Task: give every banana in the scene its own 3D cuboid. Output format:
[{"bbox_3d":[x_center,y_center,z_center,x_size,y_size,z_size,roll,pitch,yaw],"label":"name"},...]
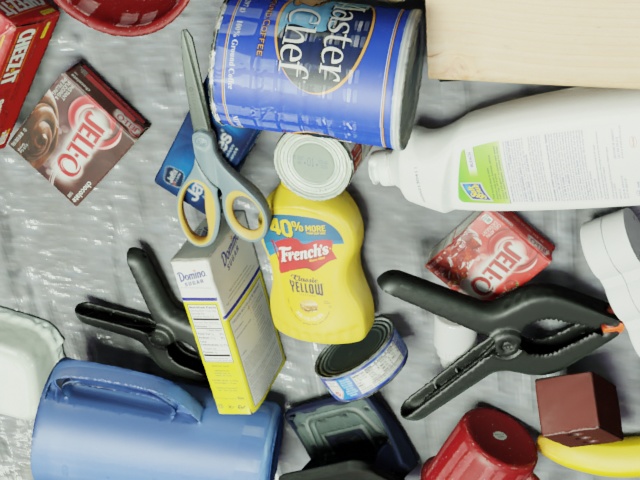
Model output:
[{"bbox_3d":[0.297,0.183,0.973,0.198,0.037,0.069,-25,90,31],"label":"banana"}]

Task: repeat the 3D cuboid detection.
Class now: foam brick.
[{"bbox_3d":[0.231,0.151,0.945,0.053,0.051,0.078,-14,156,29],"label":"foam brick"}]

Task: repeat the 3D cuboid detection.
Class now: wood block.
[{"bbox_3d":[0.187,-0.167,0.762,0.206,0.090,0.091,6,122,19],"label":"wood block"}]

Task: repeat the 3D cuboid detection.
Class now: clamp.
[{"bbox_3d":[-0.158,0.083,1.090,0.171,0.039,0.120,32,132,-7],"label":"clamp"},{"bbox_3d":[0.153,0.075,0.923,0.210,0.036,0.164,-14,124,9],"label":"clamp"}]

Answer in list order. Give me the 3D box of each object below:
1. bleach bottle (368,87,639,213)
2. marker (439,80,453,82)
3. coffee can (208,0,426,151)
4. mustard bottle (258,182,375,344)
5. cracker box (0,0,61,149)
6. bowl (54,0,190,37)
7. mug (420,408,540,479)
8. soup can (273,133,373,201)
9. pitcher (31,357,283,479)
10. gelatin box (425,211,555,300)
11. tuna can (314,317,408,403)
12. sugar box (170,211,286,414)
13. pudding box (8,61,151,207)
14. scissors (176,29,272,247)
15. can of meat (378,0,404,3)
[{"bbox_3d":[0.157,-0.073,0.852,0.251,0.068,0.102,-2,118,26],"label":"bleach bottle"},{"bbox_3d":[0.148,-0.135,0.842,0.121,0.020,0.020,3,121,21],"label":"marker"},{"bbox_3d":[0.000,-0.126,0.785,0.140,0.102,0.103,9,123,10],"label":"coffee can"},{"bbox_3d":[-0.007,0.001,0.965,0.096,0.058,0.191,7,122,24],"label":"mustard bottle"},{"bbox_3d":[-0.358,-0.196,0.957,0.214,0.072,0.164,39,124,7],"label":"cracker box"},{"bbox_3d":[-0.161,-0.251,0.871,0.162,0.055,0.162,10,124,16],"label":"bowl"},{"bbox_3d":[0.163,0.222,1.013,0.117,0.093,0.082,38,124,19],"label":"mug"},{"bbox_3d":[0.009,-0.085,0.878,0.068,0.102,0.068,10,123,15],"label":"soup can"},{"bbox_3d":[-0.164,0.197,1.091,0.243,0.149,0.145,8,92,4],"label":"pitcher"},{"bbox_3d":[0.147,0.015,0.929,0.073,0.030,0.089,40,127,-6],"label":"gelatin box"},{"bbox_3d":[0.039,0.112,0.999,0.086,0.086,0.033,-23,111,31],"label":"tuna can"},{"bbox_3d":[-0.085,0.070,1.019,0.048,0.093,0.176,-4,118,23],"label":"sugar box"},{"bbox_3d":[-0.227,-0.099,1.003,0.090,0.039,0.114,44,127,-7],"label":"pudding box"},{"bbox_3d":[-0.080,-0.074,0.899,0.096,0.016,0.202,17,126,8],"label":"scissors"},{"bbox_3d":[0.056,-0.236,0.775,0.057,0.083,0.102,12,124,15],"label":"can of meat"}]
